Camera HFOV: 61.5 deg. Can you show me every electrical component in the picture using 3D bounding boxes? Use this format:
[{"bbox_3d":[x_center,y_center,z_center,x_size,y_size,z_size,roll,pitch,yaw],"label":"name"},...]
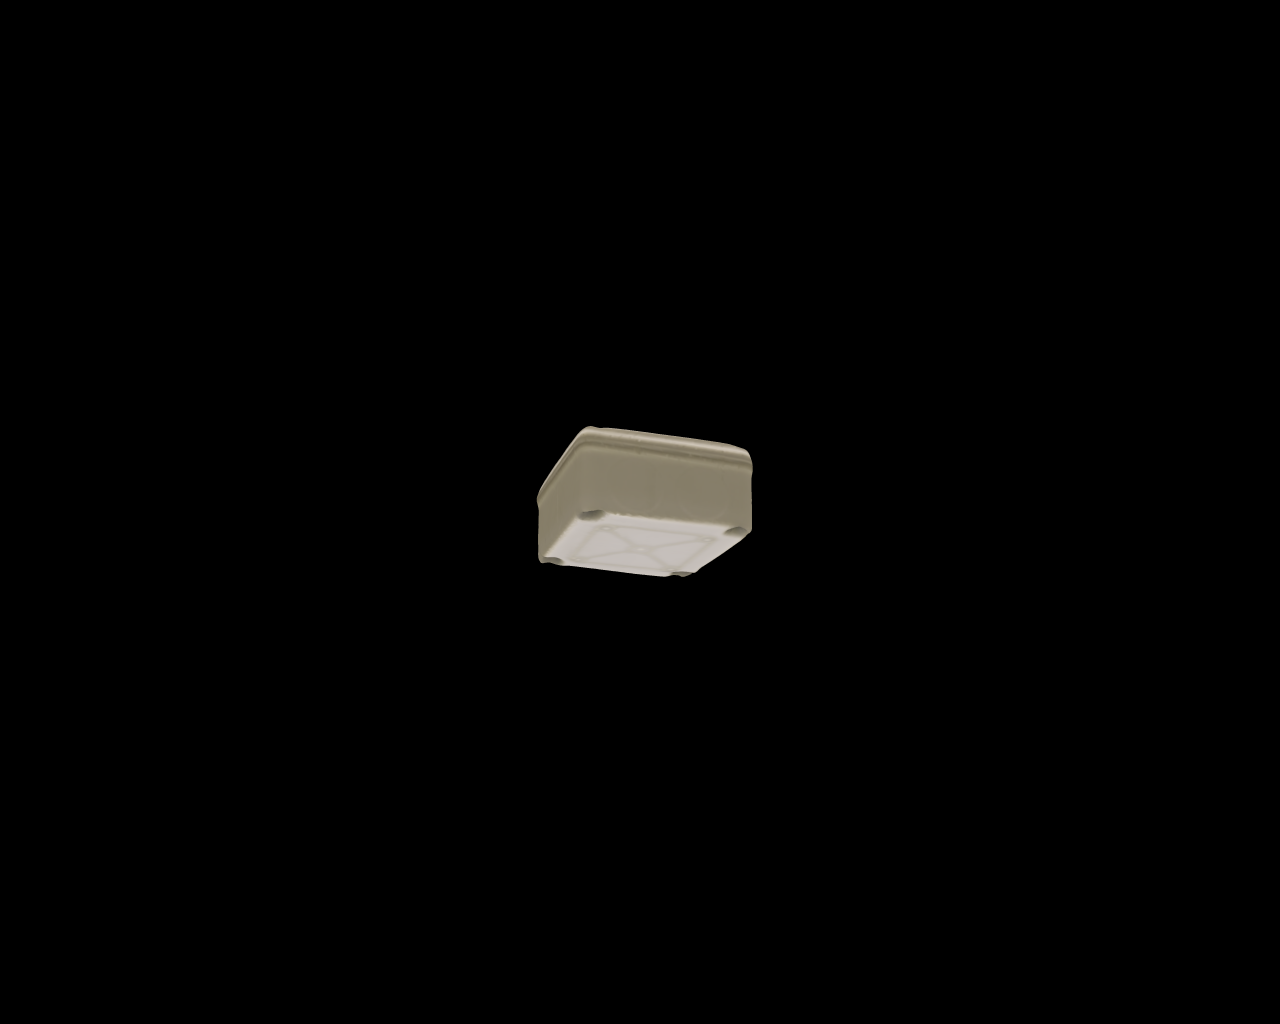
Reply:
[{"bbox_3d":[0.001,-0.003,0.650,0.109,0.056,0.108,7,-21,-18],"label":"electrical component"}]
